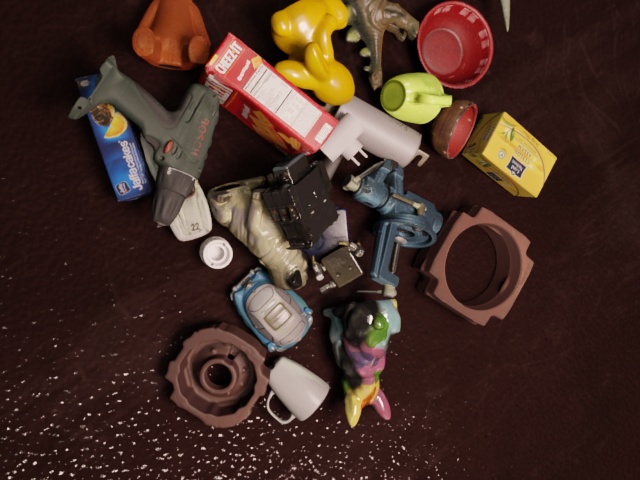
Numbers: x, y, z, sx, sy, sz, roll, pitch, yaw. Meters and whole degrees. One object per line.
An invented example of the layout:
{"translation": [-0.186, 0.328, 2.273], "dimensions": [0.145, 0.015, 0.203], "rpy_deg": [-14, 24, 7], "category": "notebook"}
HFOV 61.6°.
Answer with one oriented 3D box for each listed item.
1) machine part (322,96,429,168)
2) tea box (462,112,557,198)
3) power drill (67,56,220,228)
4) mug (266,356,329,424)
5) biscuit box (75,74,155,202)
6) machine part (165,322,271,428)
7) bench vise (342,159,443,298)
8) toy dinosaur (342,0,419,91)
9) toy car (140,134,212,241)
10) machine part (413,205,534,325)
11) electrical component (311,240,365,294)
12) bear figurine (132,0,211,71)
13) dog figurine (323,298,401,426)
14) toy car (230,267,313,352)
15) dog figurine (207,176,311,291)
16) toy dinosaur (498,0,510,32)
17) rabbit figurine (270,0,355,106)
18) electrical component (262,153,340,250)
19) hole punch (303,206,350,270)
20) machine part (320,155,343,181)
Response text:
{"translation": [0.097, -0.201, 0.988], "dimensions": [0.243, 0.079, 0.079], "rpy_deg": [25, 87, -16], "category": "machine part"}
{"translation": [0.378, -0.167, 1.068], "dimensions": [0.169, 0.068, 0.098], "rpy_deg": [29, 85, -26], "category": "tea box"}
{"translation": [-0.268, -0.161, 0.819], "dimensions": [0.207, 0.086, 0.232], "rpy_deg": [30, 78, -19], "category": "power drill"}
{"translation": [-0.056, 0.272, 0.984], "dimensions": [0.107, 0.081, 0.109], "rpy_deg": [44, 88, -2], "category": "mug"}
{"translation": [-0.330, -0.164, 0.872], "dimensions": [0.059, 0.063, 0.202], "rpy_deg": [-19, 99, -13], "category": "biscuit box"}
{"translation": [-0.174, 0.230, 0.932], "dimensions": [0.179, 0.056, 0.179], "rpy_deg": [0, 99, 1], "category": "machine part"}
{"translation": [0.127, -0.018, 0.978], "dimensions": [0.223, 0.129, 0.240], "rpy_deg": [29, 65, -37], "category": "bench vise"}
{"translation": [0.079, -0.503, 0.945], "dimensions": [0.199, 0.105, 0.470], "rpy_deg": [-3, 96, -16], "category": "toy dinosaur"}
{"translation": [-0.241, -0.098, 0.906], "dimensions": [0.073, 0.056, 0.201], "rpy_deg": [-19, 100, -14], "category": "toy car"}
{"translation": [0.302, 0.048, 1.065], "dimensions": [0.201, 0.087, 0.201], "rpy_deg": [32, 83, -17], "category": "machine part"}
{"translation": [0.032, 0.042, 0.918], "dimensions": [0.102, 0.045, 0.078], "rpy_deg": [-25, 100, 7], "category": "electrical component"}
{"translation": [-0.228, -0.375, 0.854], "dimensions": [0.120, 0.132, 0.195], "rpy_deg": [7, 98, -16], "category": "bear figurine"}
{"translation": [0.085, 0.222, 0.972], "dimensions": [0.108, 0.191, 0.219], "rpy_deg": [-5, 80, -22], "category": "dog figurine"}
{"translation": [-0.078, 0.127, 0.949], "dimensions": [0.109, 0.103, 0.161], "rpy_deg": [-42, 106, -11], "category": "toy car"}
{"translation": [-0.109, -0.004, 0.925], "dimensions": [0.121, 0.173, 0.190], "rpy_deg": [-27, 116, -42], "category": "dog figurine"}
{"translation": [0.269, -0.594, 0.989], "dimensions": [0.404, 0.131, 0.192], "rpy_deg": [54, 54, -27], "category": "toy dinosaur"}
{"translation": [-0.001, -0.301, 0.881], "dimensions": [0.122, 0.162, 0.173], "rpy_deg": [-23, 100, 29], "category": "rabbit figurine"}
{"translation": [-0.030, -0.067, 0.855], "dimensions": [0.115, 0.058, 0.134], "rpy_deg": [-50, 126, -47], "category": "electrical component"}
{"translation": [-0.002, -0.003, 0.971], "dimensions": [0.116, 0.092, 0.142], "rpy_deg": [-9, 100, -12], "category": "hole punch"}
{"translation": [0.003, -0.123, 0.968], "dimensions": [0.139, 0.084, 0.039], "rpy_deg": [-59, 139, -12], "category": "machine part"}
